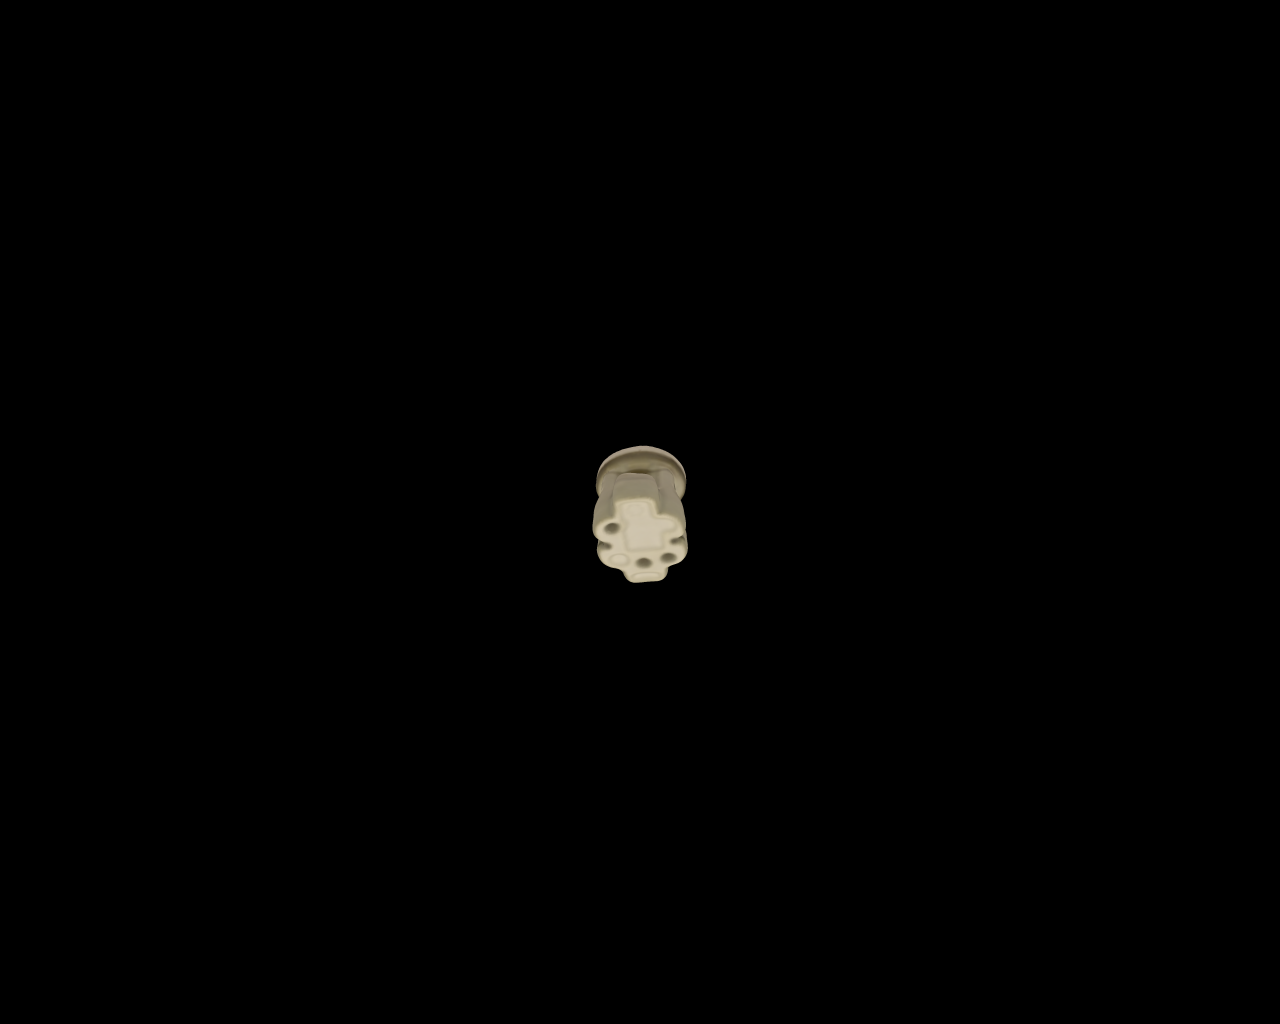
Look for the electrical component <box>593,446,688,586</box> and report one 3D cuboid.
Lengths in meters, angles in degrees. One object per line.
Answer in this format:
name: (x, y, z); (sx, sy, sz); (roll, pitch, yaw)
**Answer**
electrical component: (0.001, -0.003, 0.650); (0.058, 0.057, 0.078); (-4, -43, 4)
